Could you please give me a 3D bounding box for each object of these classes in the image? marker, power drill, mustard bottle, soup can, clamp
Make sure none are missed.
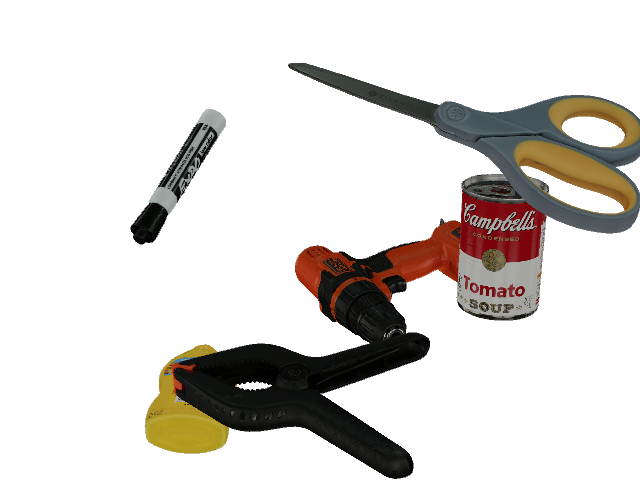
[{"bbox_3d":[-0.100,-0.045,0.753,0.020,0.121,0.020,18,-34,12],"label":"marker"},{"bbox_3d":[0.089,0.040,1.066,0.187,0.057,0.185,-12,28,-23],"label":"power drill"},{"bbox_3d":[-0.153,0.183,1.312,0.096,0.058,0.191,2,25,1],"label":"mustard bottle"},{"bbox_3d":[0.144,0.005,0.852,0.068,0.102,0.068,0,20,0],"label":"soup can"},{"bbox_3d":[-0.013,0.114,0.855,0.210,0.036,0.164,7,30,15],"label":"clamp"}]

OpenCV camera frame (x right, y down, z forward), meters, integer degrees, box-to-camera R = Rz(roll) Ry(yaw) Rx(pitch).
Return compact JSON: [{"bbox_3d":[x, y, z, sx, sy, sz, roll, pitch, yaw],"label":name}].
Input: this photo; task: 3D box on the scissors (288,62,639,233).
[{"bbox_3d":[0.089,-0.072,0.581,0.202,0.016,0.096,34,57,20],"label":"scissors"}]
